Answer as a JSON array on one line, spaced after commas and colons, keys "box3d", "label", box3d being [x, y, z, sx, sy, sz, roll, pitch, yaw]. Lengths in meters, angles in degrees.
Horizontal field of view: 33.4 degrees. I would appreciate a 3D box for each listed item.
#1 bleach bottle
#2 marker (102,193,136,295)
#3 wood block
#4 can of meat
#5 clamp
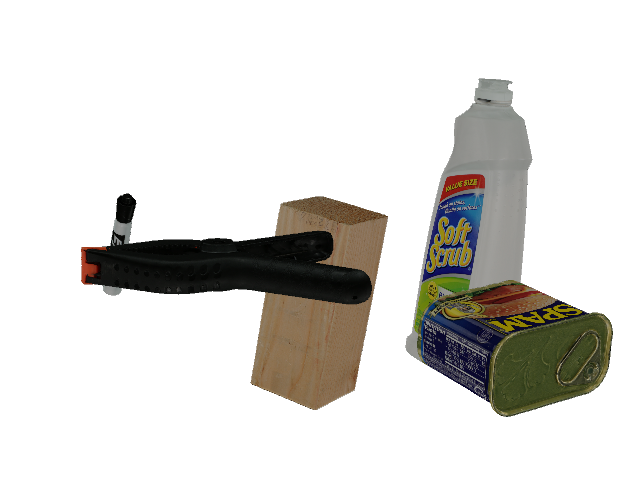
[{"box3d": [0.131, -0.012, 0.912, 0.068, 0.251, 0.103, -4, 15, -29], "label": "bleach bottle"}, {"box3d": [-0.200, 0.004, 1.063, 0.020, 0.121, 0.020, 11, 36, -8], "label": "marker"}, {"box3d": [-0.002, 0.065, 1.164, 0.090, 0.206, 0.090, 18, 17, 27], "label": "wood block"}, {"box3d": [0.127, 0.068, 0.713, 0.101, 0.057, 0.084, -10, 21, -30], "label": "can of meat"}, {"box3d": [-0.069, 0.020, 0.791, 0.209, 0.036, 0.165, -1, 11, -16], "label": "clamp"}]
